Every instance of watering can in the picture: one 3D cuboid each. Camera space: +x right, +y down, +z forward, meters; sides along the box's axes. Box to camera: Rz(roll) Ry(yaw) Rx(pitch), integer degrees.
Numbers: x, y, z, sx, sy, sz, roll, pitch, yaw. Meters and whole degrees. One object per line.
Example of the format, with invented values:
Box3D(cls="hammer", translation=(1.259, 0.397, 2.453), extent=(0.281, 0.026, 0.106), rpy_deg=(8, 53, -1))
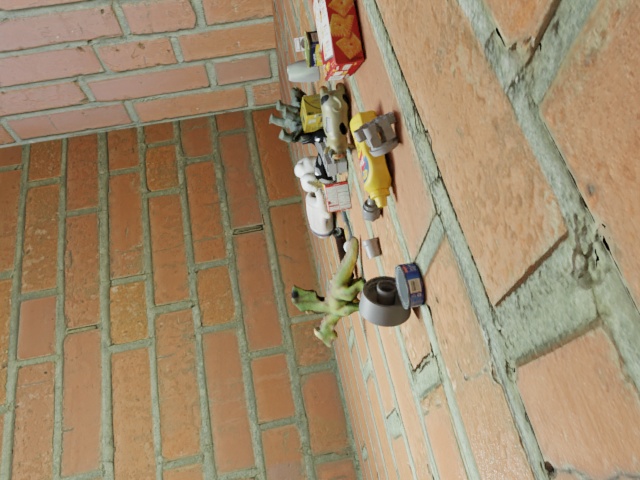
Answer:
Box3D(cls="watering can", translation=(0.006, -0.102, 2.025), extent=(0.355, 0.104, 0.219), rpy_deg=(-108, 8, -57))

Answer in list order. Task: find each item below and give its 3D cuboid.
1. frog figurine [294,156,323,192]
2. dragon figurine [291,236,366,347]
Box3D(cls="frog figurine", translation=(-0.033, -0.250, 1.950), extent=(0.162, 0.137, 0.120), rpy_deg=(-64, -2, -66))
Box3D(cls="dragon figurine", translation=(0.027, 0.173, 1.637), extent=(0.125, 0.243, 0.402), rpy_deg=(-101, 1, -61))
